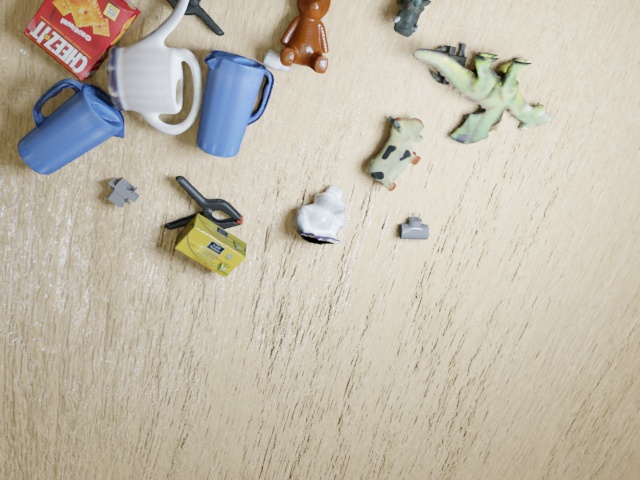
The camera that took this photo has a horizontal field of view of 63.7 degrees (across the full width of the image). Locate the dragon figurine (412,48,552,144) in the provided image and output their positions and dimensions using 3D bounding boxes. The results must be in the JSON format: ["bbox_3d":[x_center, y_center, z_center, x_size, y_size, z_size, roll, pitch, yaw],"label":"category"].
[{"bbox_3d":[0.402,-0.349,1.300,0.410,0.125,0.237,2,121,-10],"label":"dragon figurine"}]

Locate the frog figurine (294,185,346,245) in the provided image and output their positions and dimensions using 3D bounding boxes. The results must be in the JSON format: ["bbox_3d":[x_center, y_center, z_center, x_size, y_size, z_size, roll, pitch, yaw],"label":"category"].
[{"bbox_3d":[0.004,-0.071,1.407,0.137,0.121,0.161,10,75,2],"label":"frog figurine"}]

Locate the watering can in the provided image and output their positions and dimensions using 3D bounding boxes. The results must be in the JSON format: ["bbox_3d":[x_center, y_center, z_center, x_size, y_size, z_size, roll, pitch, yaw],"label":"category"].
[{"bbox_3d":[-0.395,-0.424,1.228,0.224,0.106,0.342,2,111,-3],"label":"watering can"}]
